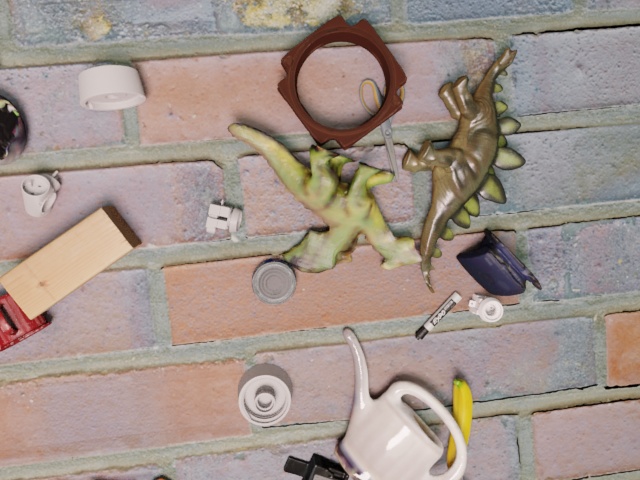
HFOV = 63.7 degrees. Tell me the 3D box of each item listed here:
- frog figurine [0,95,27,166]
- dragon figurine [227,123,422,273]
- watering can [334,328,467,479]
[{"bbox_3d":[-0.599,-0.185,0.893,0.158,0.125,0.135,-10,128,30],"label":"frog figurine"},{"bbox_3d":[0.003,-0.048,0.953,0.410,0.123,0.240,17,101,-5],"label":"dragon figurine"},{"bbox_3d":[0.116,0.356,0.995,0.349,0.104,0.224,43,91,7],"label":"watering can"}]
